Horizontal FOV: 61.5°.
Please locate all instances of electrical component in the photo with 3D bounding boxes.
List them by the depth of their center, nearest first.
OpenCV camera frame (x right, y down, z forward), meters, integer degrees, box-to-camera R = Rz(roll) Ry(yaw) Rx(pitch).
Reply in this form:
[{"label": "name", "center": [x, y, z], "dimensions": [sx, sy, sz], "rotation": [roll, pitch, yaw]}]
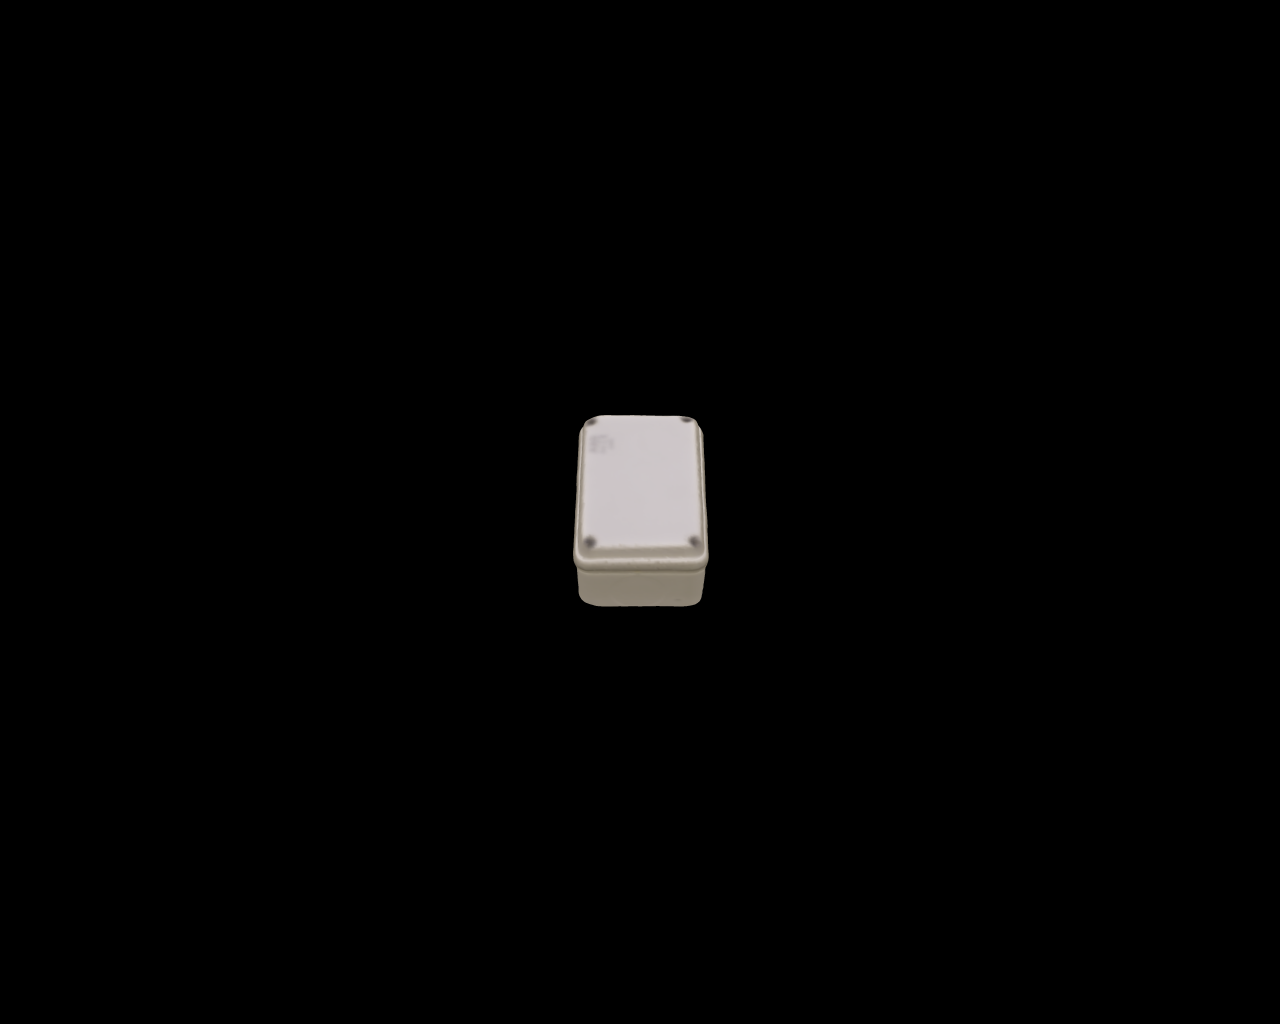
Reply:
[{"label": "electrical component", "center": [0.001, -0.003, 0.650], "dimensions": [0.078, 0.113, 0.057], "rotation": [0, -39, 0]}]
